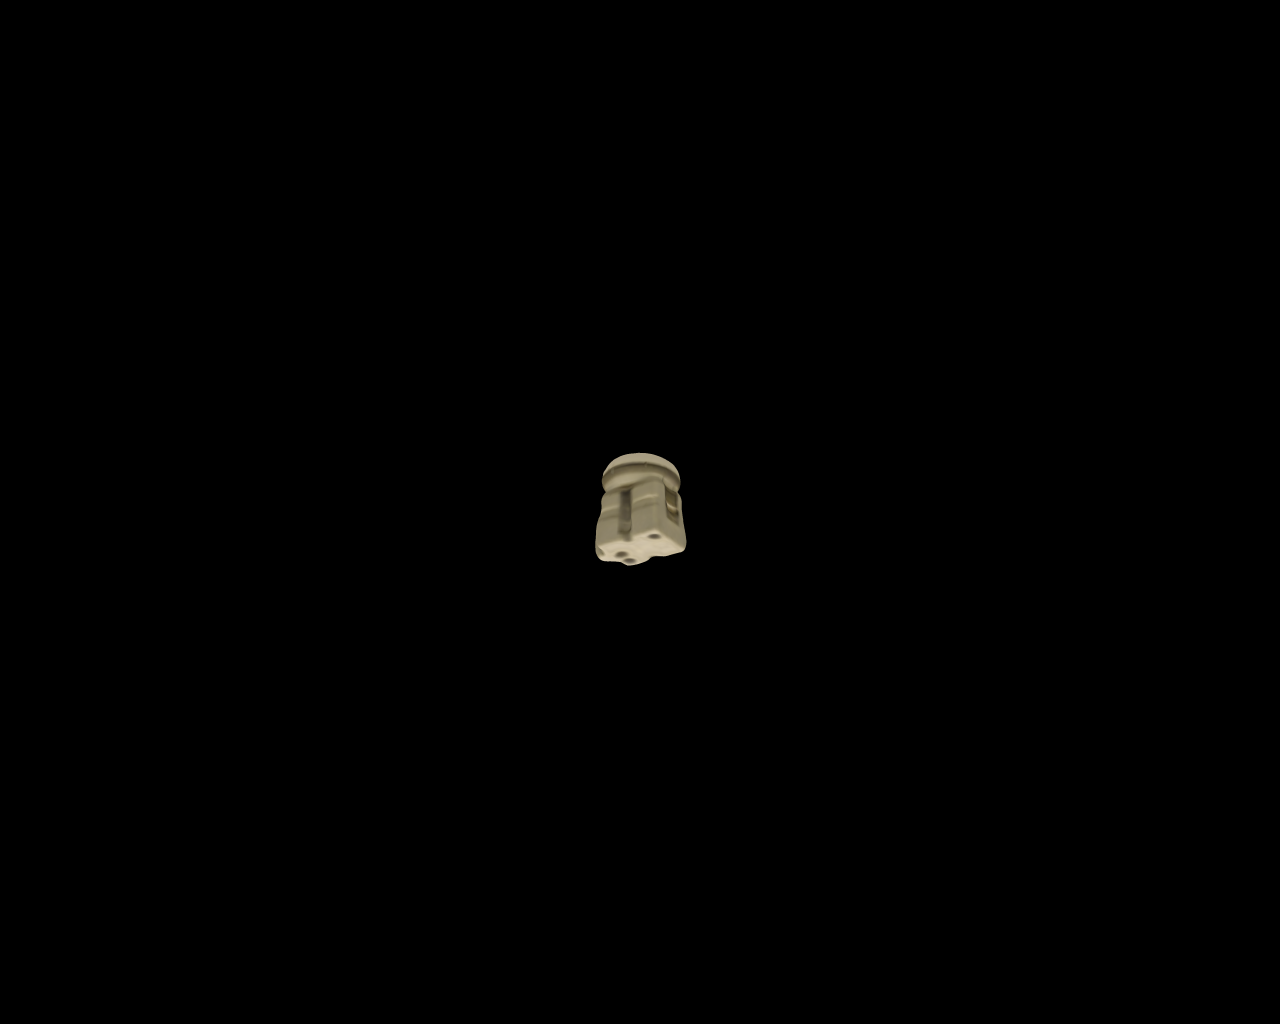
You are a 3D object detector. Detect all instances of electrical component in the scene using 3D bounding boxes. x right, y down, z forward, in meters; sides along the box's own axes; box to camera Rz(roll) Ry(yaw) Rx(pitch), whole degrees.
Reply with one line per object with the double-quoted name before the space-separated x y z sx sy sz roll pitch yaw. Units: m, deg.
"electrical component" 0.001 -0.003 0.650 0.066 0.055 0.048 -15 -32 27
